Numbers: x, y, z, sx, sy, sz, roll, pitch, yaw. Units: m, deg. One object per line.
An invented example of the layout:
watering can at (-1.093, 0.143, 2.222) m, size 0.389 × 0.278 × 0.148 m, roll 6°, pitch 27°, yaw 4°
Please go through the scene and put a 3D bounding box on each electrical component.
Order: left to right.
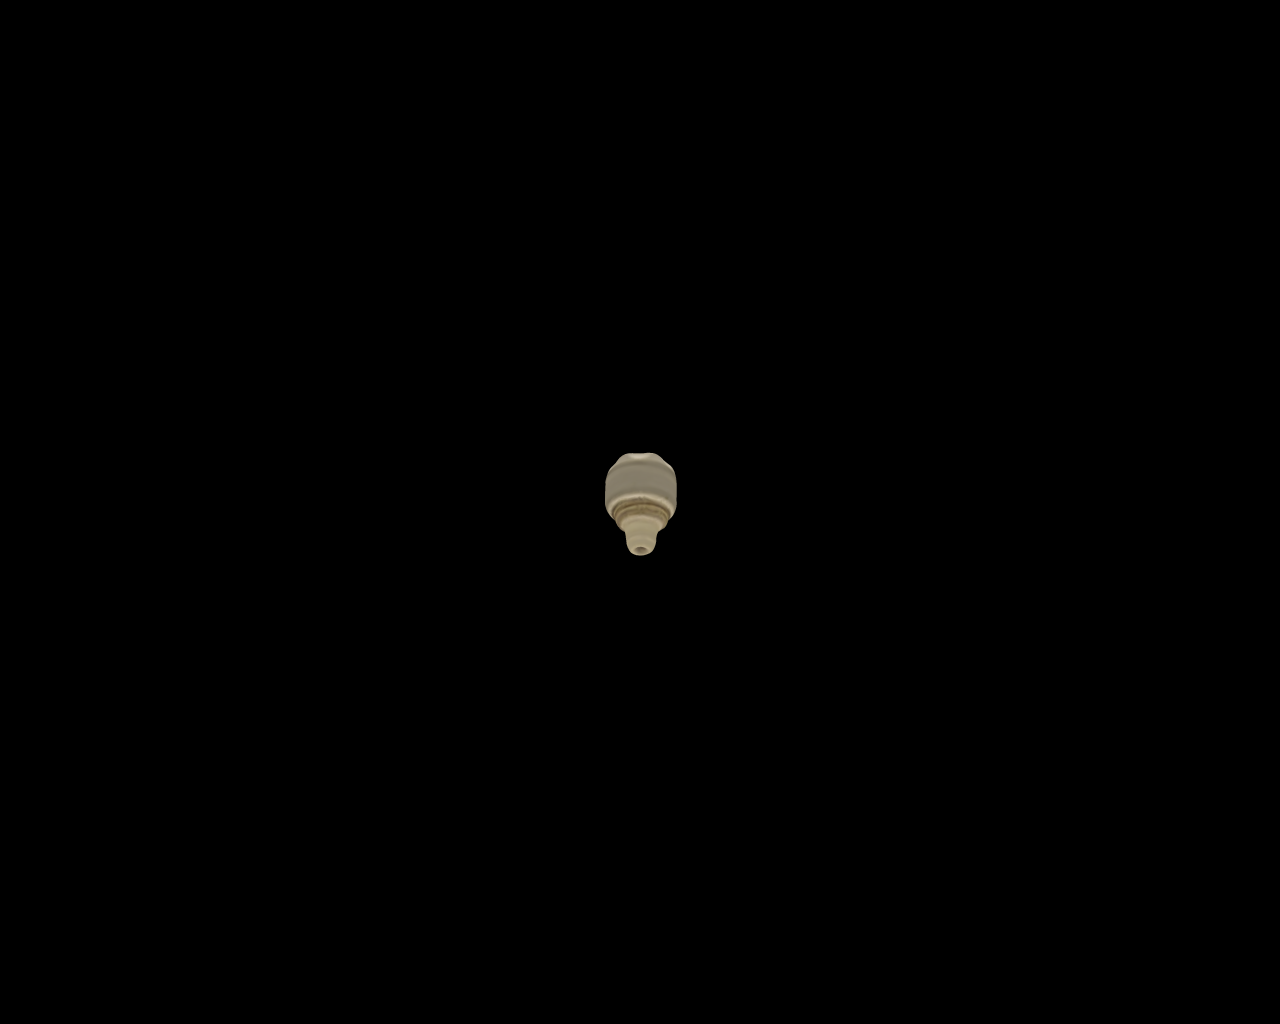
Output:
electrical component at (0.001, -0.003, 0.650) m, size 0.043 × 0.062 × 0.043 m, roll 0°, pitch -31°, yaw 0°
